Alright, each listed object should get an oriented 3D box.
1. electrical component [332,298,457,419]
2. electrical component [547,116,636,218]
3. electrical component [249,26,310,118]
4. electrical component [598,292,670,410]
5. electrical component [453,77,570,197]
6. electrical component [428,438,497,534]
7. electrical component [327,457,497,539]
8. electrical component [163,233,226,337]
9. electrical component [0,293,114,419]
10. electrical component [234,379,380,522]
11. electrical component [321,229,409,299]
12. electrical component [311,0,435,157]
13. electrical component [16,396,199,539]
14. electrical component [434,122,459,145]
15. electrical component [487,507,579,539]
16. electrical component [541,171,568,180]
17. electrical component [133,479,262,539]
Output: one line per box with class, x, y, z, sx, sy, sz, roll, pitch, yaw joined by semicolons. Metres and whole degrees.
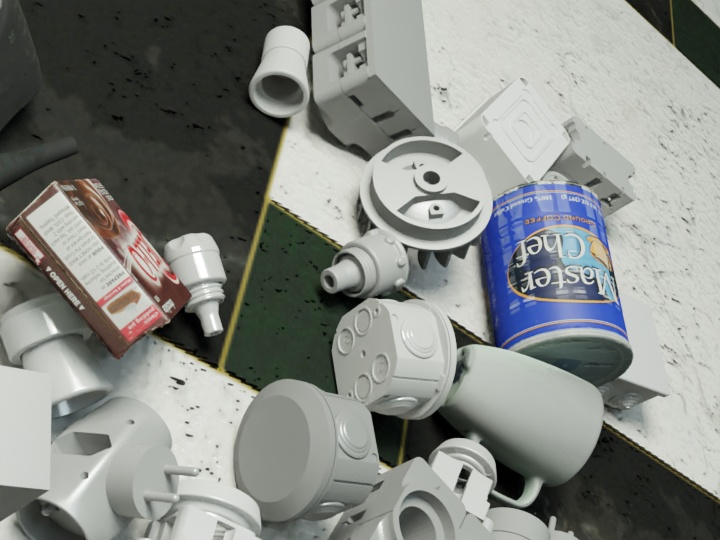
electrical component;0.022;0.057;0.710;0.051;0.080;0.080;9;58;-35
electrical component;0.209;-0.092;1.014;0.089;0.056;0.050;34;45;-25
electrical component;-0.057;-0.150;0.800;0.044;0.044;0.065;32;41;-27
electrical component;0.210;0.066;0.916;0.100;0.048;0.099;20;51;-35
electrical component;0.125;-0.109;0.941;0.078;0.057;0.113;51;40;-6
electrical component;0.063;0.145;0.715;0.066;0.048;0.055;29;40;3
electrical component;0.053;0.201;0.658;0.150;0.062;0.089;48;40;-9
electrical component;-0.098;0.010;0.656;0.035;0.035;0.061;-4;70;-46
electrical component;-0.160;0.045;0.563;0.045;0.045;0.055;-10;72;-48
electrical component;-0.032;0.106;0.624;0.051;0.080;0.080;18;53;-44
electrical component;0.000;0.000;0.754;0.062;0.048;0.048;-21;80;-43
electrical component;0.005;-0.174;0.848;0.089;0.062;0.150;38;40;-47
electrical component;-0.118;0.105;0.541;0.077;0.079;0.043;-54;136;-49
electrical component;0.051;-0.106;0.880;0.046;0.040;0.040;31;46;-20
electrical component;0.135;0.206;0.744;0.138;0.052;0.073;41;42;-17
electrical component;0.162;-0.052;0.947;0.055;0.047;0.055;25;49;-32
electrical component;-0.084;0.147;0.562;0.078;0.058;0.057;33;48;-25
